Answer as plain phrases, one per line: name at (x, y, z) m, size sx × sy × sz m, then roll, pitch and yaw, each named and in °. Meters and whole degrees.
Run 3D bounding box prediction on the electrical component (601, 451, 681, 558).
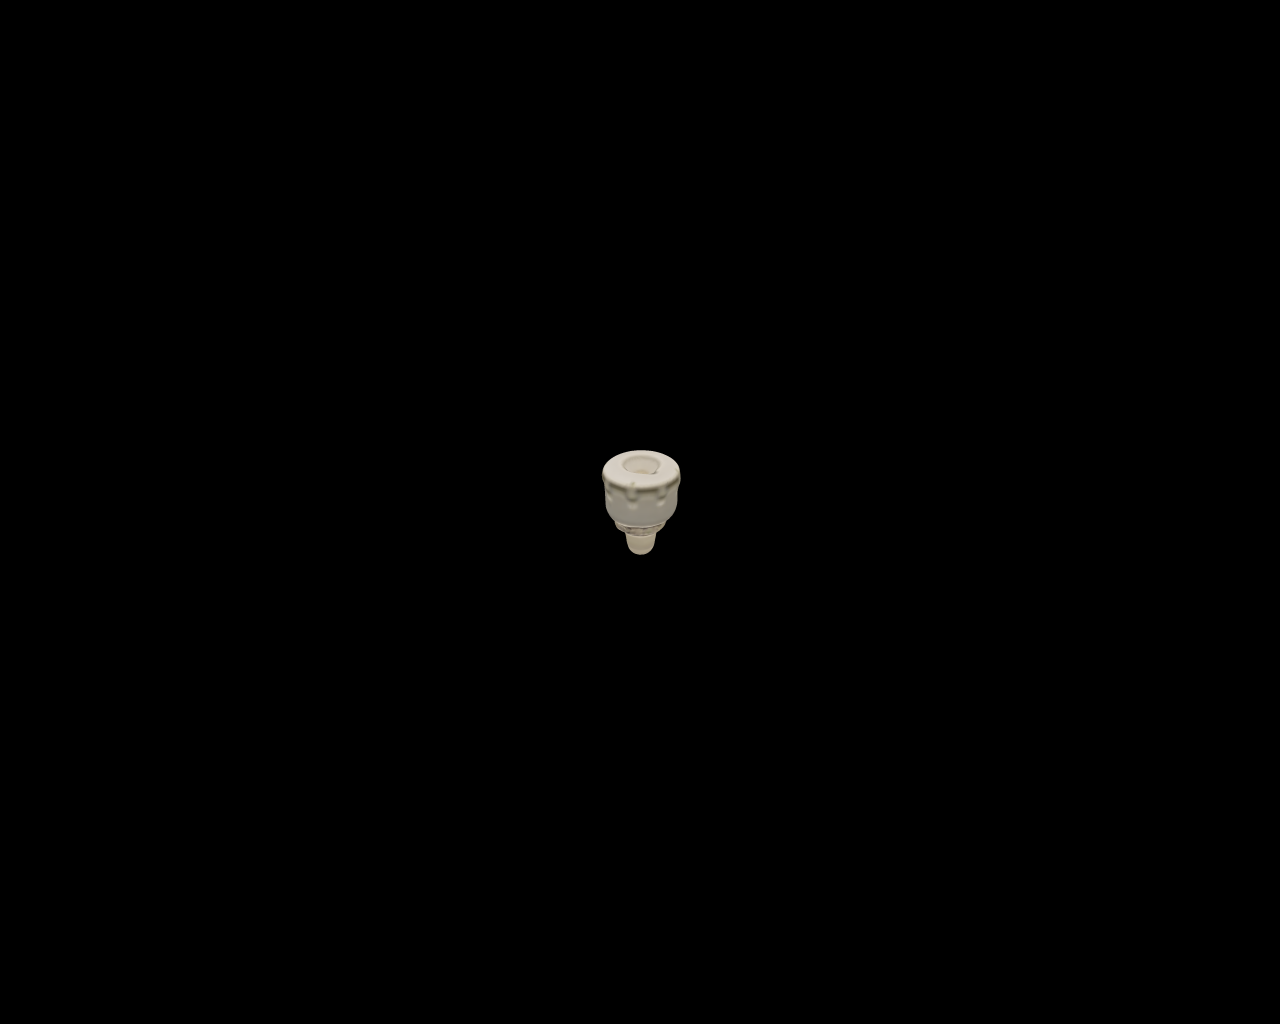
electrical component at (0.001, -0.003, 0.650) m, size 0.048 × 0.062 × 0.048 m, roll 0°, pitch 29°, yaw 0°
